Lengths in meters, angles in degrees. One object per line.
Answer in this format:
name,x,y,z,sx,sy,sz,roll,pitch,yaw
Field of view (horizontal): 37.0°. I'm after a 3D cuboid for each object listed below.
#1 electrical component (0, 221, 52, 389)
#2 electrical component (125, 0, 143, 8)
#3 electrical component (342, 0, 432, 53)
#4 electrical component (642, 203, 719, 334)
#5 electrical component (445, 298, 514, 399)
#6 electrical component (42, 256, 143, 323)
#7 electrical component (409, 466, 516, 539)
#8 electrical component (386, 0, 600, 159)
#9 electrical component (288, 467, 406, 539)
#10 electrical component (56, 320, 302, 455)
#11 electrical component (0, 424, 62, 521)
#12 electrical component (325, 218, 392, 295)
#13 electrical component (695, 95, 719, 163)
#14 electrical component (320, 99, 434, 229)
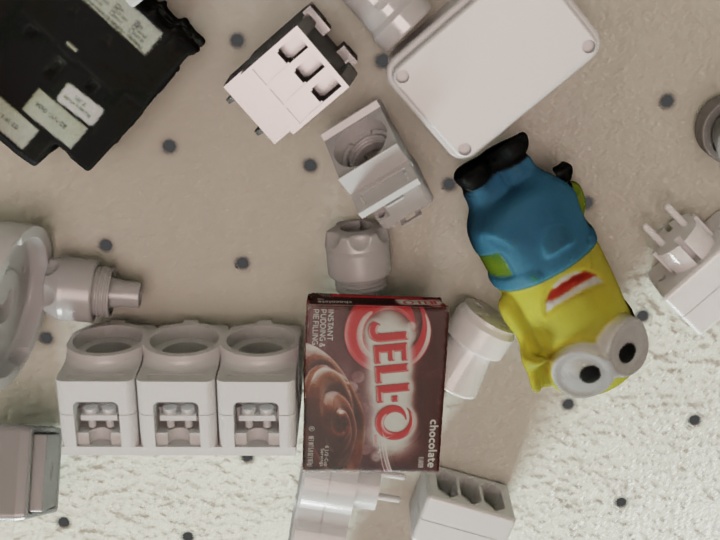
electrical component,-0.246,0.017,0.687,0.060,0.108,0.108,13,110,2
electrical component,-0.088,-0.205,0.582,0.108,0.109,0.056,-48,110,-23
electrical component,0.014,-0.163,0.656,0.040,0.040,0.046,-43,99,14
electrical component,0.218,-0.011,0.707,0.077,0.047,0.066,42,105,-14
electrical component,0.074,0.053,0.731,0.045,0.045,0.055,28,107,-10
electrical component,-0.178,0.014,0.718,0.062,0.043,0.043,5,110,-4
electrical component,0.067,0.191,0.781,0.066,0.047,0.076,17,109,-6
electrical component,0.079,-0.132,0.657,0.113,0.057,0.078,-39,106,13
electrical component,-0.005,0.149,0.762,0.074,0.052,0.138,10,109,-4
electrical component,-0.115,0.074,0.715,0.150,0.089,0.061,0,110,0
electrical component,-0.237,0.138,0.740,0.061,0.096,0.061,1,81,0
electrical component,0.000,0.000,0.713,0.043,0.043,0.062,-4,112,1
electrical component,0.239,-0.086,0.675,0.045,0.055,0.045,0,110,0
electrical component,0.013,-0.063,0.674,0.042,0.081,0.064,-31,136,12
